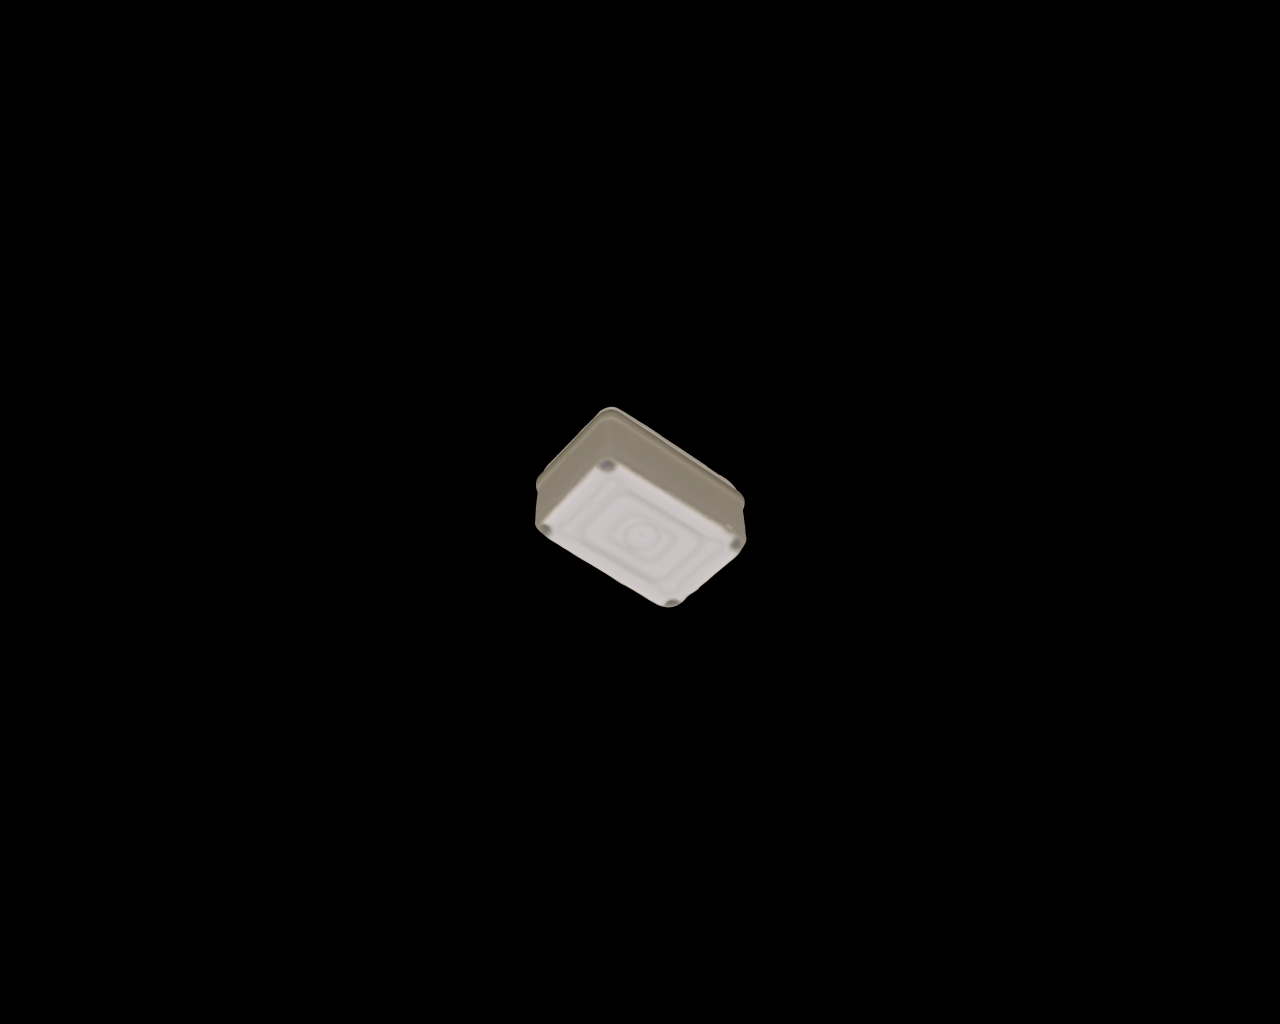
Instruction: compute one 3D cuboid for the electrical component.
[{"bbox_3d":[0.001,-0.003,0.650,0.113,0.057,0.078,33,-58,-24],"label":"electrical component"}]
